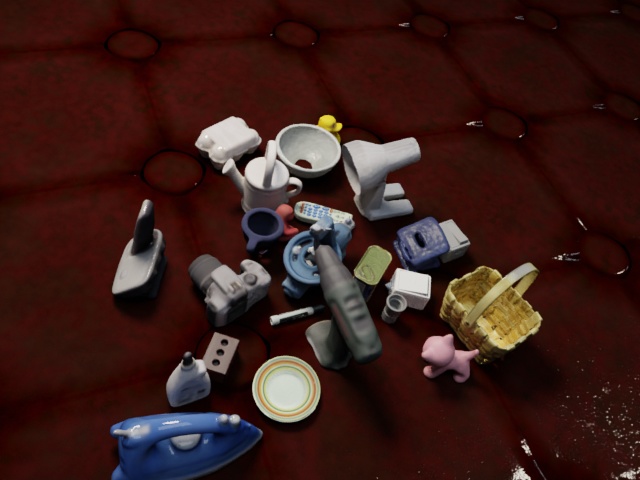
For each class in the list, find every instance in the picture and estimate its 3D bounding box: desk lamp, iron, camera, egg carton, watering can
[{"bbox_3d":[0.141,-0.151,1.352,0.204,0.213,0.117,-10,57,-20],"label":"desk lamp"},{"bbox_3d":[-0.216,0.324,0.955,0.259,0.141,0.118,-5,55,-17],"label":"iron"},{"bbox_3d":[-0.192,0.080,1.169,0.143,0.101,0.136,-34,67,-32],"label":"camera"},{"bbox_3d":[-0.227,-0.243,1.423,0.107,0.069,0.151,42,56,18],"label":"egg carton"},{"bbox_3d":[-0.128,-0.139,1.290,0.173,0.194,0.100,-9,56,-20],"label":"watering can"}]

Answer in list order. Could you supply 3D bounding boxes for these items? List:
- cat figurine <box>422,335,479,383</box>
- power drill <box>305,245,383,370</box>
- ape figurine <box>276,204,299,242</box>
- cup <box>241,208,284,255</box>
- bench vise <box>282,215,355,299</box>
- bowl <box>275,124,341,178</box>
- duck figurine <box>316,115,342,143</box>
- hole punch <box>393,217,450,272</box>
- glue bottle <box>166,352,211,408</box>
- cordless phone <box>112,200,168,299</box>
[{"bbox_3d":[0.256,0.231,1.153,0.128,0.118,0.067,7,52,-8],"label":"cat figurine"},{"bbox_3d":[0.034,0.151,1.102,0.076,0.208,0.229,-18,60,-24],"label":"power drill"},{"bbox_3d":[-0.083,-0.044,1.294,0.076,0.092,0.077,-7,55,-18],"label":"ape figurine"},{"bbox_3d":[-0.133,0.000,1.247,0.091,0.095,0.118,21,52,3],"label":"cup"},{"bbox_3d":[0.000,0.000,1.200,0.121,0.220,0.207,22,52,4],"label":"bench vise"},{"bbox_3d":[-0.034,-0.211,1.443,0.167,0.075,0.167,7,53,-9],"label":"bowl"},{"bbox_3d":[0.009,-0.291,1.506,0.105,0.086,0.077,4,53,-10],"label":"duck figurine"},{"bbox_3d":[0.234,0.013,1.329,0.101,0.091,0.108,-10,57,-20],"label":"hole punch"},{"bbox_3d":[-0.229,0.237,0.997,0.078,0.173,0.037,-14,58,-22],"label":"glue bottle"},{"bbox_3d":[-0.355,0.019,1.122,0.094,0.185,0.147,7,52,-8],"label":"cordless phone"}]
